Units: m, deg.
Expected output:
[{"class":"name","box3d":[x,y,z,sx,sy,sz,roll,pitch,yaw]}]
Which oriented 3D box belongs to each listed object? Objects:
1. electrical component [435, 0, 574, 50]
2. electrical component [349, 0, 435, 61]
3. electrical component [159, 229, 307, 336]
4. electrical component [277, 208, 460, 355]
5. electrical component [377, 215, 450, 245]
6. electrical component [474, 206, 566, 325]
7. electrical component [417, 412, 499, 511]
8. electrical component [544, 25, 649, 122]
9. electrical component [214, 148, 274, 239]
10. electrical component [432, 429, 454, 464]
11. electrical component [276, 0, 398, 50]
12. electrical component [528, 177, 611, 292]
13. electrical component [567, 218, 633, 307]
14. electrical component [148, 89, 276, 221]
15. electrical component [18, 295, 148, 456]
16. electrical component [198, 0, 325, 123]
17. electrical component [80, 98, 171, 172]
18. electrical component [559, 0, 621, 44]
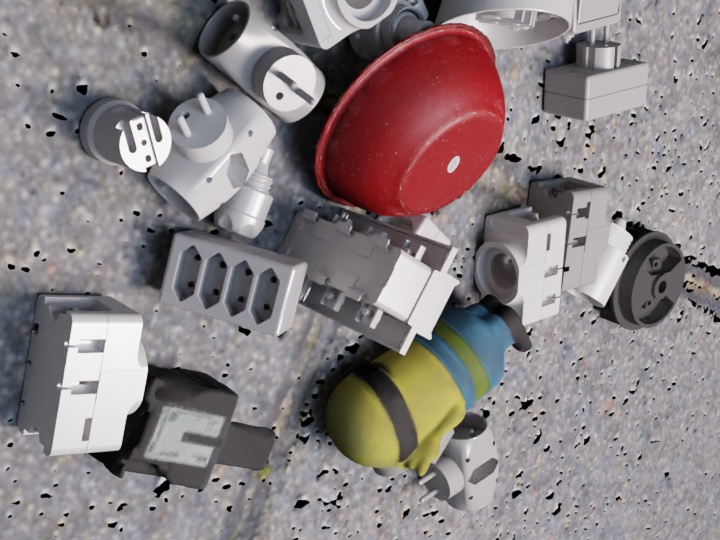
[{"class":"electrical component","box3d":[0.108,-0.195,0.790,0.099,0.099,0.064,9,94,-43]},{"class":"electrical component","box3d":[0.026,-0.167,0.749,0.048,0.062,0.048,-16,115,-38]},{"class":"electrical component","box3d":[-0.079,0.006,0.719,0.076,0.083,0.047,-31,136,-78]},{"class":"electrical component","box3d":[0.000,0.000,0.748,0.063,0.121,0.078,31,85,-41]},{"class":"electrical component","box3d":[0.033,0.006,0.831,0.076,0.047,0.083,42,77,-43]},{"class":"electrical component","box3d":[0.135,-0.003,0.917,0.056,0.050,0.089,-15,115,-37]},{"class":"electrical component","box3d":[0.080,0.175,0.939,0.079,0.043,0.077,-26,121,-33]},{"class":"electrical component","box3d":[0.202,-0.173,0.914,0.083,0.047,0.075,-19,118,-36]},{"class":"electrical component","box3d":[-0.074,-0.054,0.722,0.035,0.035,0.061,22,88,-44]},{"class":"electrical component","box3d":[0.062,0.126,0.907,0.040,0.040,0.078,41,78,-43]},{"class":"electrical component","box3d":[-0.012,-0.190,0.711,0.089,0.056,0.050,-40,128,-24]},{"class":"electrical component","box3d":[0.182,-0.033,0.947,0.056,0.050,0.089,-11,113,-39]},{"class":"electrical component","box3d":[0.225,-0.011,0.998,0.043,0.043,0.081,32,84,-44]},{"class":"electrical component","box3d":[-0.097,-0.081,0.673,0.077,0.043,0.079,-51,160,-15]},{"class":"electrical component","box3d":[-0.170,0.064,0.669,0.056,0.050,0.089,3,104,-42]},{"class":"electrical component","box3d":[-0.054,-0.125,0.682,0.043,0.079,0.077,-50,134,3]},{"class":"electrical component","box3d":[-0.140,-0.080,0.645,0.040,0.046,0.040,-16,116,-37]},{"class":"electrical component","box3d":[0.173,-0.228,0.858,0.062,0.061,0.096,-22,119,-35]}]
